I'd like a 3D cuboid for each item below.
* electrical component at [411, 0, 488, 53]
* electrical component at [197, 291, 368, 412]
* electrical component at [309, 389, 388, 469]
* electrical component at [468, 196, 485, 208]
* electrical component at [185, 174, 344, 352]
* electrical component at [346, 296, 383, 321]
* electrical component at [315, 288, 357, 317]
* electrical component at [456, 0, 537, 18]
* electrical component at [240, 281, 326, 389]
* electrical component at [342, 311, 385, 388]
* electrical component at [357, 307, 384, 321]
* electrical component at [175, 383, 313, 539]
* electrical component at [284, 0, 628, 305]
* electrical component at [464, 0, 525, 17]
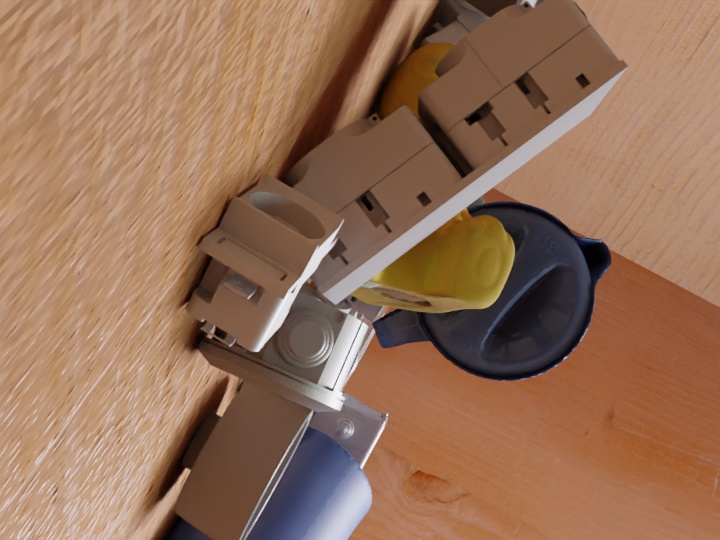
[{"bbox_3d":[0.065,-0.132,0.803,0.063,0.078,0.121,-35,163,-27],"label":"electrical component"},{"bbox_3d":[-0.039,0.038,0.555,0.080,0.080,0.051,89,24,-82],"label":"electrical component"},{"bbox_3d":[-0.016,0.147,0.975,0.061,0.062,0.096,-62,176,0],"label":"electrical component"},{"bbox_3d":[0.073,-0.087,1.015,0.064,0.099,0.099,-56,177,7],"label":"electrical component"},{"bbox_3d":[-0.044,-0.002,0.481,0.063,0.042,0.081,-61,176,21],"label":"electrical component"},{"bbox_3d":[0.000,0.000,0.881,0.081,0.064,0.042,-58,179,-42],"label":"electrical component"},{"bbox_3d":[-0.028,0.037,0.930,0.079,0.043,0.077,-64,175,32],"label":"electrical component"},{"bbox_3d":[0.102,-0.222,0.728,0.061,0.061,0.096,-60,168,-23],"label":"electrical component"},{"bbox_3d":[-0.053,0.064,0.827,0.099,0.064,0.099,-48,175,-5],"label":"electrical component"},{"bbox_3d":[-0.021,0.073,1.162,0.078,0.057,0.113,-63,176,13],"label":"electrical component"},{"bbox_3d":[0.016,-0.012,1.054,0.113,0.057,0.078,-62,176,7],"label":"electrical component"},{"bbox_3d":[-0.083,0.127,0.721,0.108,0.060,0.108,-61,176,-7],"label":"electrical component"},{"bbox_3d":[0.040,-0.063,0.577,0.186,0.060,0.105,-37,175,-1],"label":"electrical component"},{"bbox_3d":[0.078,-0.193,0.578,0.108,0.060,0.108,-61,176,-7],"label":"electrical component"}]
